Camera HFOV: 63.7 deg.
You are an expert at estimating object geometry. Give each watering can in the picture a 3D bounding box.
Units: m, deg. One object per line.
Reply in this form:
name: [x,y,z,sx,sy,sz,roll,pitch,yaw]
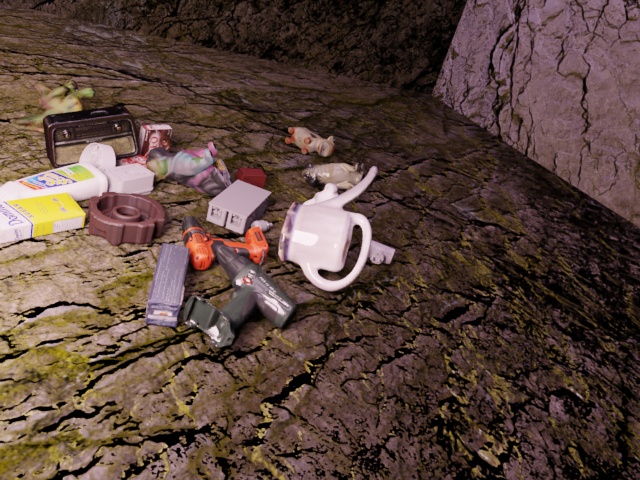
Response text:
watering can: [0.022,-0.044,1.274,0.224,0.102,0.354,10,66,8]

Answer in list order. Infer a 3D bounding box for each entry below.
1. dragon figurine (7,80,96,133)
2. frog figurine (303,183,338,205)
dragon figurine: [-0.829,-0.398,1.569,0.412,0.119,0.247,20,34,23]
frog figurine: [0.004,-0.069,1.373,0.123,0.156,0.140,-1,35,-28]
